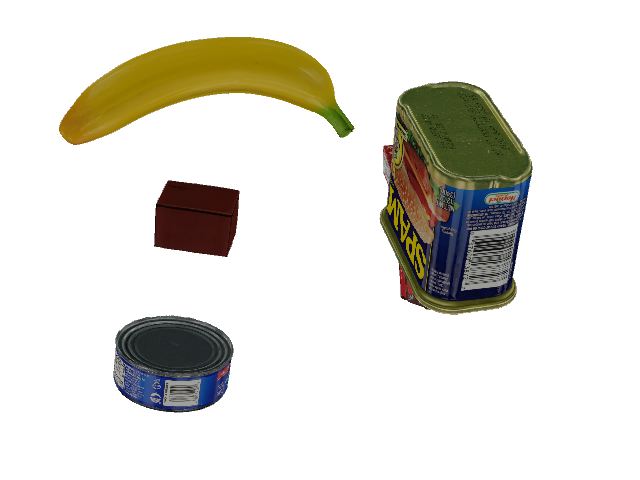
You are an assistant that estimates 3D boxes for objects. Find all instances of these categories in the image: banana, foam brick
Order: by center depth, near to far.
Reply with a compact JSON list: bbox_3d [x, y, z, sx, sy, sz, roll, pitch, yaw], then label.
[{"bbox_3d":[-0.073,-0.101,0.703,0.197,0.069,0.037,-4,-21,-17],"label":"banana"},{"bbox_3d":[-0.124,-0.023,1.081,0.078,0.051,0.053,8,32,3],"label":"foam brick"}]

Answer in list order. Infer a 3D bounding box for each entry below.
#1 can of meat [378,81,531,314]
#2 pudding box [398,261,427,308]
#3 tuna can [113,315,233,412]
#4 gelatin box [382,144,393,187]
[{"bbox_3d":[0.071,-0.025,0.573,0.057,0.084,0.102,-6,38,-12],"label":"can of meat"},{"bbox_3d":[0.116,-0.004,1.022,0.039,0.090,0.113,20,52,25],"label":"pudding box"},{"bbox_3d":[-0.108,0.090,0.782,0.086,0.034,0.086,8,23,-4],"label":"tuna can"},{"bbox_3d":[0.096,-0.047,0.796,0.089,0.030,0.073,-7,37,-4],"label":"gelatin box"}]
